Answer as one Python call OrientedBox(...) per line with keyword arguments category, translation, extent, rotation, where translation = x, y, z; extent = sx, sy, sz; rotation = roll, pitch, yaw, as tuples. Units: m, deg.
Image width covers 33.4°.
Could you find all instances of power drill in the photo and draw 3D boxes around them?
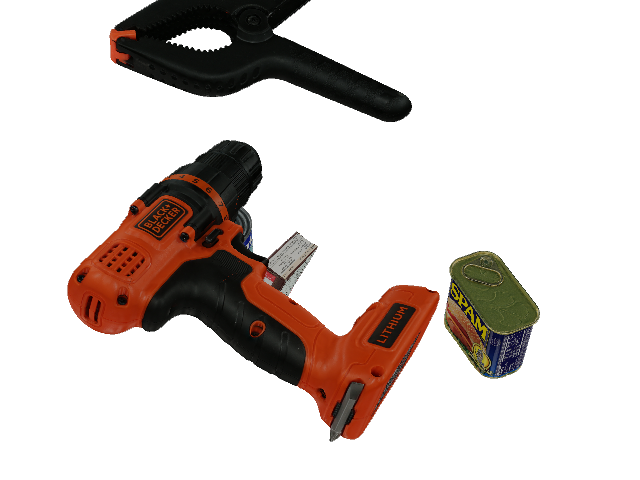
OrientedBox(category="power drill", translation=(-0.028, 0.022, 0.636), extent=(0.188, 0.057, 0.184), rotation=(27, 42, 10))

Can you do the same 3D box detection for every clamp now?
OrientedBox(category="clamp", translation=(-0.042, -0.139, 0.762), extent=(0.209, 0.164, 0.036), rotation=(-13, -27, -15))

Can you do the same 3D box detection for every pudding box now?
OrientedBox(category="pudding box", translation=(-0.054, 0.049, 1.271), extent=(0.039, 0.090, 0.113), rotation=(32, 28, 4))

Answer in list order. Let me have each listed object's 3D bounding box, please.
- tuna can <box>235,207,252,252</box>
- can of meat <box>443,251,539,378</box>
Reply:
OrientedBox(category="tuna can", translation=(-0.102, 0.000, 0.933), extent=(0.086, 0.034, 0.086), rotation=(-1, 37, 0))
OrientedBox(category="can of meat", translation=(0.167, 0.076, 1.067), extent=(0.057, 0.102, 0.084), rotation=(-19, -39, -18))
